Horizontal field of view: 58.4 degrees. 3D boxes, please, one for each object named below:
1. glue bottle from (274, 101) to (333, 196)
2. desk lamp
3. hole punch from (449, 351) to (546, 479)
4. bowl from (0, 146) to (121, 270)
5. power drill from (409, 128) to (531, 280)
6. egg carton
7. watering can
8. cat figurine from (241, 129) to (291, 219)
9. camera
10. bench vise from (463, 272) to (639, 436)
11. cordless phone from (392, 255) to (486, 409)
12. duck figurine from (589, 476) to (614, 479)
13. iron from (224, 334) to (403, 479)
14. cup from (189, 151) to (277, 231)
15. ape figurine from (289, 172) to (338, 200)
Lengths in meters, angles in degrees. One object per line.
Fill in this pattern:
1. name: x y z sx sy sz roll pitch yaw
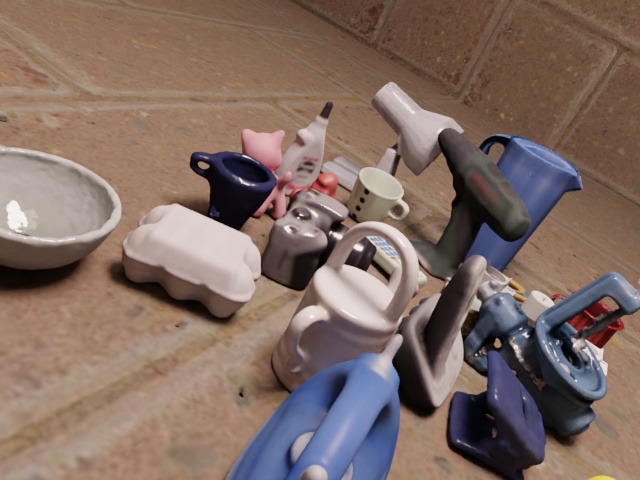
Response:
1. glue bottle: -0.019 -0.151 0.948 0.078 0.173 0.037 -1 38 -44
2. desk lamp: 0.139 -0.176 1.093 0.203 0.213 0.118 33 27 10
3. hole punch: 0.208 0.192 0.638 0.101 0.091 0.109 29 26 3
4. bowl: -0.291 -0.021 0.571 0.168 0.074 0.167 22 27 -11
5. power drill: 0.231 -0.048 0.958 0.076 0.208 0.229 1 36 -41
6. egg carton: -0.140 0.021 0.642 0.150 0.069 0.107 24 27 -8
7. watering can: 0.036 0.066 0.587 0.101 0.194 0.173 32 27 9
8. cat figurine: -0.083 -0.112 0.881 0.067 0.117 0.127 3 35 -40
9. camera: 0.007 0.003 0.778 0.137 0.101 0.143 28 26 1
10. bench vise: 0.291 0.110 0.717 0.207 0.219 0.122 34 27 14
11. cordless phone: 0.153 0.090 0.663 0.094 0.185 0.148 34 27 13
12. duck figurine: 0.258 0.265 0.559 0.105 0.086 0.077 17 28 -20
13. iron: -0.002 0.171 0.423 0.118 0.141 0.259 32 27 9
14. cup: -0.128 -0.064 0.777 0.118 0.095 0.091 19 27 -16
15. ape figurine: -0.003 -0.067 0.903 0.076 0.092 0.077 -3 39 -46
